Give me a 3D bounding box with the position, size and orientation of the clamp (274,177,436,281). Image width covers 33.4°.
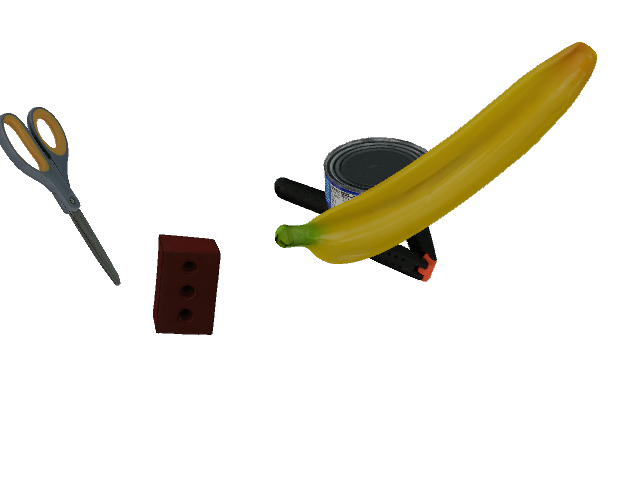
[{"bbox_3d":[0.054,-0.028,1.263,0.164,0.036,0.210,-16,51,-29],"label":"clamp"}]

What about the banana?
[{"bbox_3d":[0.068,-0.038,0.592,0.198,0.037,0.069,-34,-12,0],"label":"banana"}]

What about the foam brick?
[{"bbox_3d":[-0.121,0.039,0.959,0.053,0.078,0.051,3,14,-12],"label":"foam brick"}]

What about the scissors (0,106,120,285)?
[{"bbox_3d":[-0.253,-0.054,1.084,0.016,0.201,0.096,-24,27,27],"label":"scissors"}]

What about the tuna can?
[{"bbox_3d":[0.046,-0.045,0.824,0.086,0.034,0.086,-1,33,1],"label":"tuna can"}]
